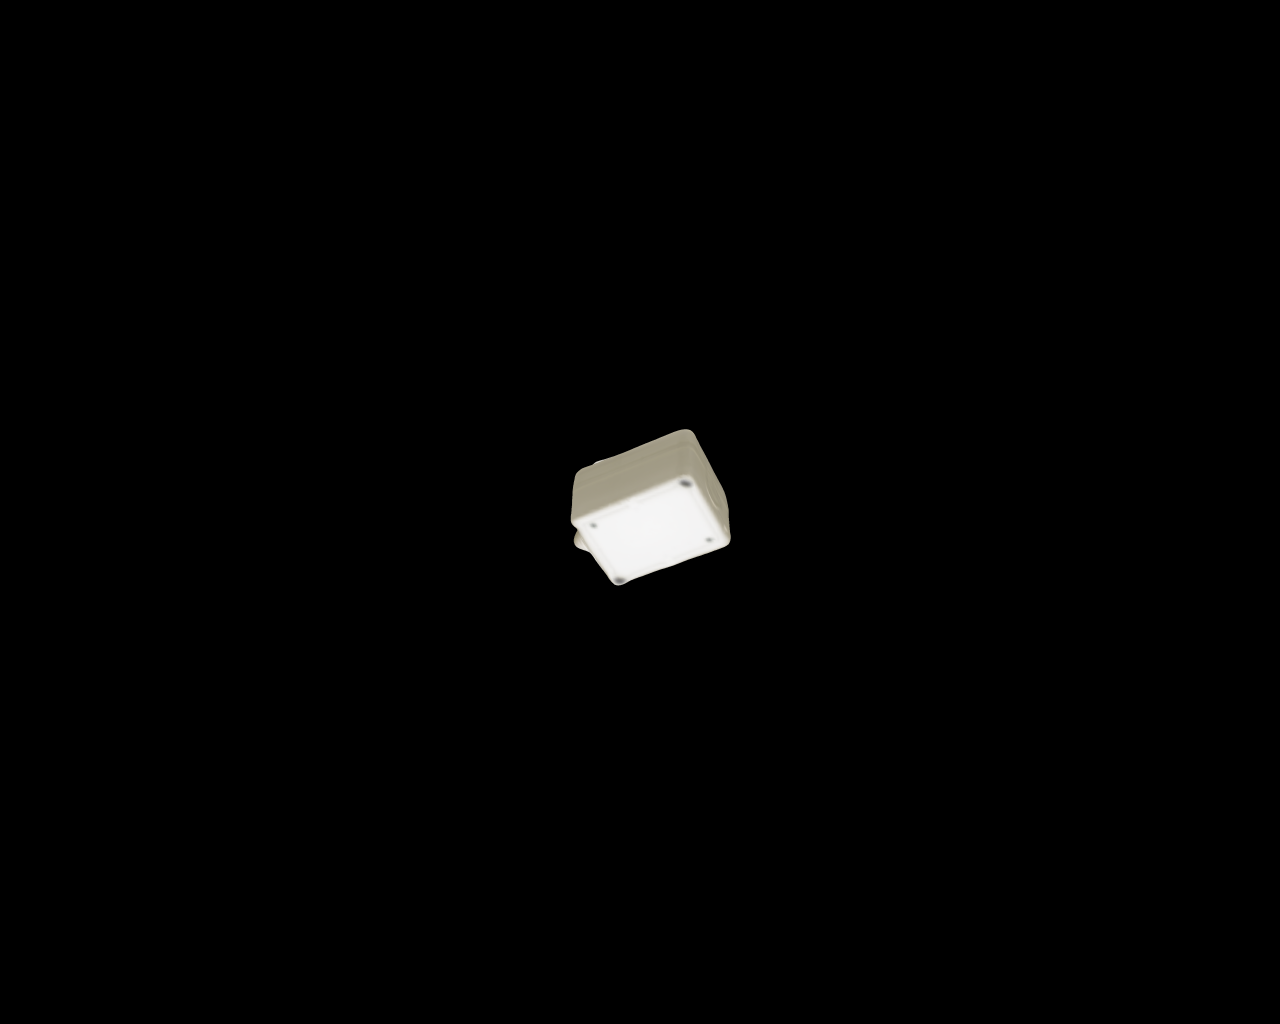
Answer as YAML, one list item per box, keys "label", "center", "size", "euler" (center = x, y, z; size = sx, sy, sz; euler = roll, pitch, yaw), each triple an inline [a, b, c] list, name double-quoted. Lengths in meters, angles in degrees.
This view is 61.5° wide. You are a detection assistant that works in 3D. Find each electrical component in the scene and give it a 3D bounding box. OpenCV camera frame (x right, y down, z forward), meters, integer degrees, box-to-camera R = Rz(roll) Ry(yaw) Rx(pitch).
- label: "electrical component"
  center: [0.001, -0.003, 0.650]
  size: [0.096, 0.061, 0.061]
  euler: [-21, 34, 15]
